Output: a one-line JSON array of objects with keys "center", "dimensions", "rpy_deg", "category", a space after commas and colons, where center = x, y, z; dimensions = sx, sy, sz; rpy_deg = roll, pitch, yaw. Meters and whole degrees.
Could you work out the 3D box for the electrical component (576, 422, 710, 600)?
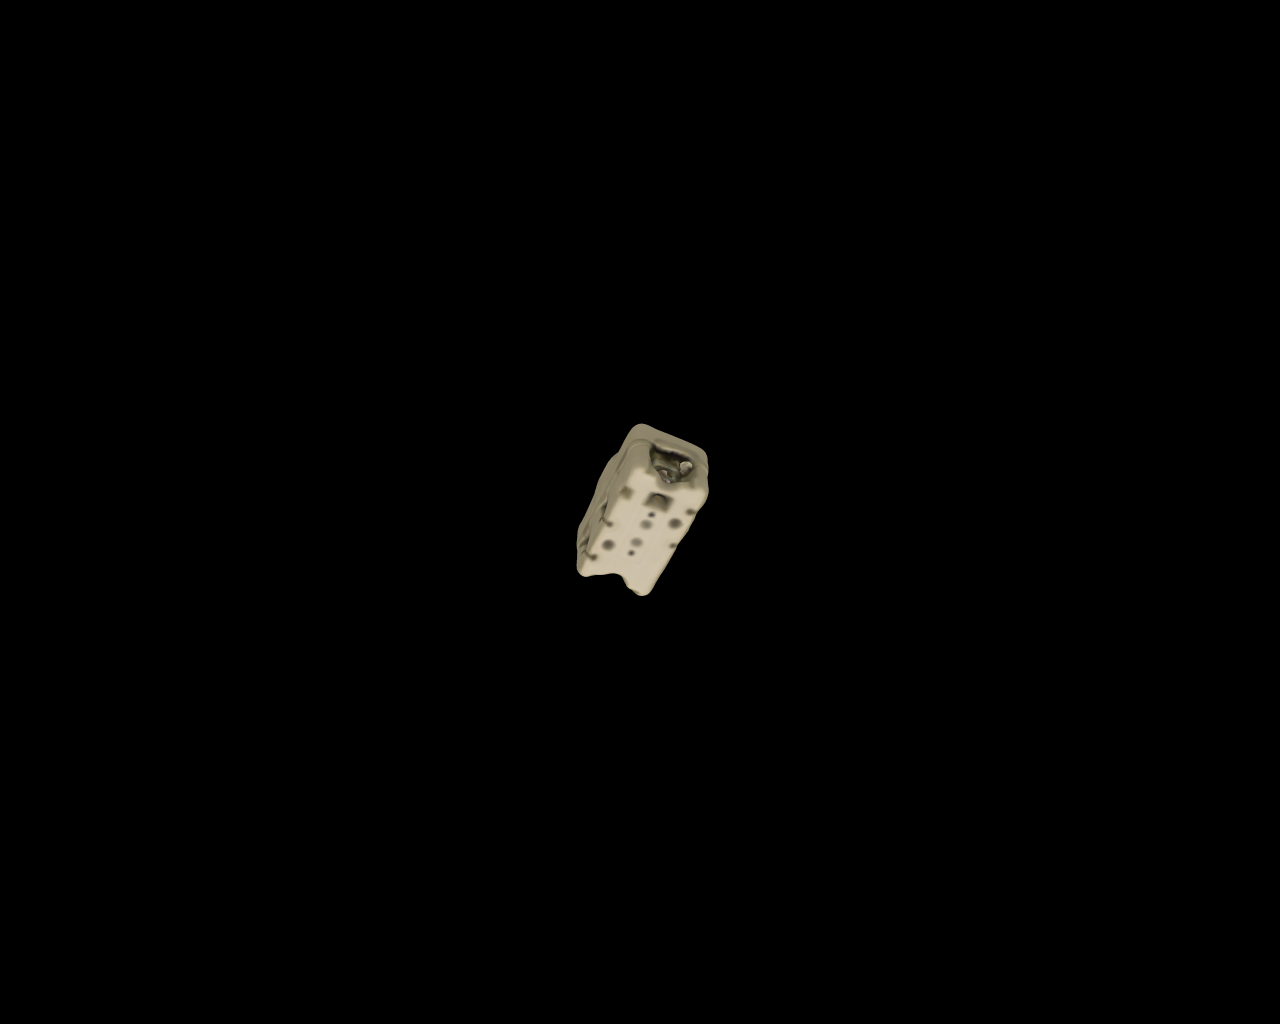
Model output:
[{"center": [0.001, -0.003, 0.650], "dimensions": [0.050, 0.089, 0.056], "rpy_deg": [21, 32, -14], "category": "electrical component"}]
